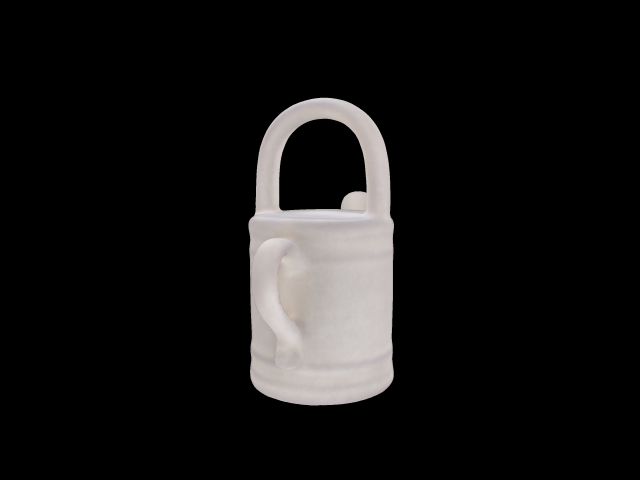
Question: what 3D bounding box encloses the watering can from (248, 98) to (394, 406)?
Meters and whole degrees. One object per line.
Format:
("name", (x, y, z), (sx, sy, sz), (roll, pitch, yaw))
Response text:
("watering can", (0.002, 0.001, 0.401), (0.101, 0.194, 0.173), (0, 7, 1))
